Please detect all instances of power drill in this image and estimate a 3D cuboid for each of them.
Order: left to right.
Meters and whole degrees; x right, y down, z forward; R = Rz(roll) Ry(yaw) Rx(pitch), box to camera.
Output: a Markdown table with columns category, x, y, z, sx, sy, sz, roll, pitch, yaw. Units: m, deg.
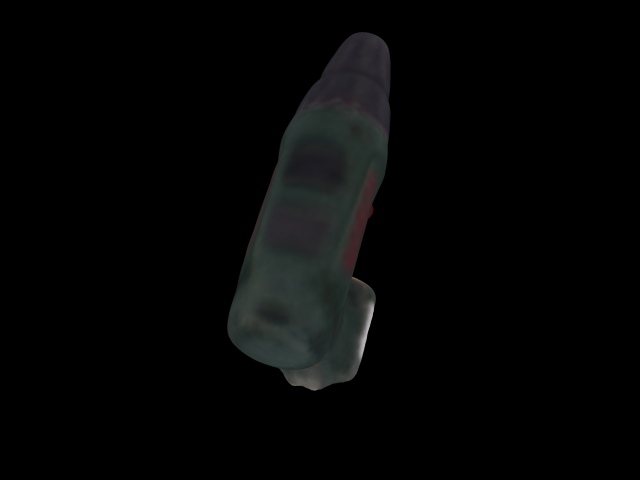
| category | x | y | z | sx | sy | sz | roll | pitch | yaw |
| --- | --- | --- | --- | --- | --- | --- | --- | --- | --- |
| power drill | 0.004 | 0.001 | 0.400 | 0.075 | 0.208 | 0.230 | 11 | 51 | 9 |
